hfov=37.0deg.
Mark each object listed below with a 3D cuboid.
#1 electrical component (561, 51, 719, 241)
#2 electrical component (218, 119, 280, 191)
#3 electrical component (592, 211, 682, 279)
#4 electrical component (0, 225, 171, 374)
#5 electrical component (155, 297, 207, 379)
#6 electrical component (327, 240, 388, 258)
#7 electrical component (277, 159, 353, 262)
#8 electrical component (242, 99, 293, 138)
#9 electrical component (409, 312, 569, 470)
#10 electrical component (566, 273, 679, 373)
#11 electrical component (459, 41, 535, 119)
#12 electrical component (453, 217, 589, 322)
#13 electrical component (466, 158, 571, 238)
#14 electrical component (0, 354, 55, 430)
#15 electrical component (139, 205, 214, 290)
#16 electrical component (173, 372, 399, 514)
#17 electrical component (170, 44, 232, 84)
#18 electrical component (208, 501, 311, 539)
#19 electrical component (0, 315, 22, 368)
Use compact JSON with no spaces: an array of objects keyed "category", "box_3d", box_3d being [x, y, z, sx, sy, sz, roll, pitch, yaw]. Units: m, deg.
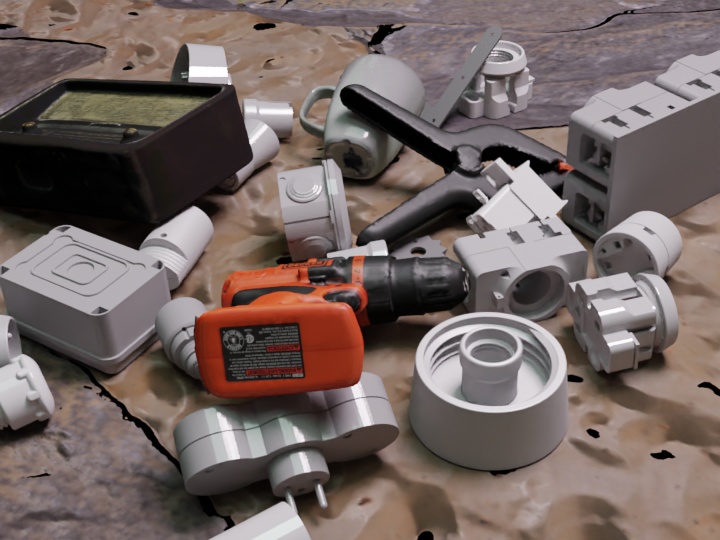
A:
[{"category":"electrical component","box_3d":[0.255,-0.106,0.903,0.186,0.105,0.060,-24,42,-26]},{"category":"electrical component","box_3d":[-0.108,-0.102,0.976,0.044,0.044,0.065,17,46,24]},{"category":"electrical component","box_3d":[0.215,-0.014,0.827,0.055,0.055,0.047,25,41,32]},{"category":"electrical component","box_3d":[-0.204,0.021,0.804,0.113,0.057,0.078,19,42,27]},{"category":"electrical component","box_3d":[-0.120,0.053,0.770,0.040,0.040,0.078,-16,39,-18]},{"category":"electrical component","box_3d":[0.000,0.000,0.834,0.046,0.040,0.040,-10,37,-1]},{"category":"electrical component","box_3d":[-0.036,-0.046,0.865,0.051,0.080,0.080,-9,37,0]},{"category":"electrical component","box_3d":[-0.089,-0.144,1.032,0.046,0.040,0.040,-1,36,-9]},{"category":"electrical component","box_3d":[0.086,0.072,0.714,0.108,0.060,0.108,-2,37,1]},{"category":"electrical component","box_3d":[0.188,0.034,0.761,0.057,0.058,0.078,-12,38,-8]},{"category":"electrical component","box_3d":[0.135,-0.190,1.063,0.078,0.057,0.058,-22,41,-23]},{"category":"electrical component","box_3d":[0.122,0.003,0.812,0.089,0.050,0.055,-12,38,-12]},{"category":"electrical component","box_3d":[0.123,-0.046,0.861,0.081,0.042,0.064,45,78,-2]},{"category":"electrical component","box_3d":[-0.242,0.089,0.728,0.062,0.048,0.048,-25,42,-17]},{"category":"electrical component","box_3d":[-0.152,-0.013,0.857,0.043,0.043,0.081,8,38,14]},{"category":"electrical component","box_3d":[-0.041,0.117,0.671,0.138,0.052,0.073,-12,59,-12]},{"category":"electrical component","box_3d":[-0.154,-0.164,1.018,0.064,0.099,0.099,-4,36,-12]},{"category":"electrical component","box_3d":[-0.070,0.169,0.610,0.081,0.043,0.043,-23,41,-25]},{"category":"electrical component","box_3d":[-0.289,0.049,0.783,0.077,0.043,0.079,-7,37,-6]}]
